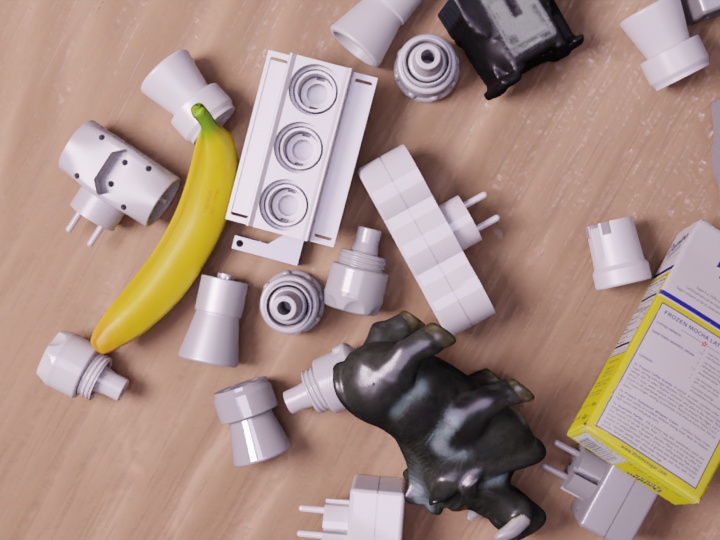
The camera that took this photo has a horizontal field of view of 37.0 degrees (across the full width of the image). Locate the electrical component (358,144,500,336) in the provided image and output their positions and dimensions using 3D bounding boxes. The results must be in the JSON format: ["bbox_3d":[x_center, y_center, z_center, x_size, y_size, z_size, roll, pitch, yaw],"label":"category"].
[{"bbox_3d":[0.063,-0.029,0.768,0.074,0.052,0.138,-29,91,3],"label":"electrical component"}]

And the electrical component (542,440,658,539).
[{"bbox_3d":[0.170,0.149,0.773,0.077,0.047,0.065,28,94,1],"label":"electrical component"}]

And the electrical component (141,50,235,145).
[{"bbox_3d":[-0.124,-0.124,0.777,0.045,0.045,0.055,-42,90,4],"label":"electrical component"}]

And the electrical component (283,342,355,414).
[{"bbox_3d":[-0.025,0.084,0.781,0.062,0.048,0.048,-25,91,6],"label":"electrical component"}]

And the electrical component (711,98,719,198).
[{"bbox_3d":[0.330,-0.085,0.749,0.150,0.062,0.089,-6,92,3],"label":"electrical component"}]

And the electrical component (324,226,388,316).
[{"bbox_3d":[0.000,0.000,0.777,0.043,0.043,0.062,14,92,2],"label":"electrical component"}]

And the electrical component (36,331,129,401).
[{"bbox_3d":[-0.201,0.075,0.790,0.062,0.043,0.043,27,93,0],"label":"electrical component"}]

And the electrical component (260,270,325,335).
[{"bbox_3d":[-0.051,0.025,0.771,0.048,0.062,0.048,0,93,3],"label":"electrical component"}]

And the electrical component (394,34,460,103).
[{"bbox_3d":[0.047,-0.145,0.759,0.048,0.062,0.048,0,92,3],"label":"electrical component"}]

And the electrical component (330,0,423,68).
[{"bbox_3d":[0.016,-0.184,0.771,0.044,0.044,0.065,39,89,1],"label":"electrical component"}]

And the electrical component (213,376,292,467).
[{"bbox_3d":[-0.079,0.110,0.785,0.045,0.045,0.055,-18,91,3],"label":"electrical component"}]

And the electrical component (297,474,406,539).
[{"bbox_3d":[-0.007,0.186,0.784,0.077,0.047,0.065,5,93,3],"label":"electrical component"}]

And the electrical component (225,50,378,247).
[{"bbox_3d":[-0.040,-0.085,0.765,0.079,0.063,0.121,15,93,2],"label":"electrical component"}]

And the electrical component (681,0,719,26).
[{"bbox_3d":[0.261,-0.224,0.753,0.083,0.047,0.075,-20,91,3],"label":"electrical component"}]

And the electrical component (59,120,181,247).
[{"bbox_3d":[-0.184,-0.055,0.783,0.077,0.043,0.079,34,94,1],"label":"electrical component"}]

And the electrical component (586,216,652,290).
[{"bbox_3d":[0.184,-0.012,0.771,0.040,0.040,0.046,-13,87,3],"label":"electrical component"}]

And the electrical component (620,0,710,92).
[{"bbox_3d":[0.216,-0.160,0.760,0.045,0.045,0.055,-27,91,3],"label":"electrical component"}]

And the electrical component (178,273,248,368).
[{"bbox_3d":[-0.104,0.035,0.786,0.044,0.044,0.065,12,88,2],"label":"electrical component"}]
